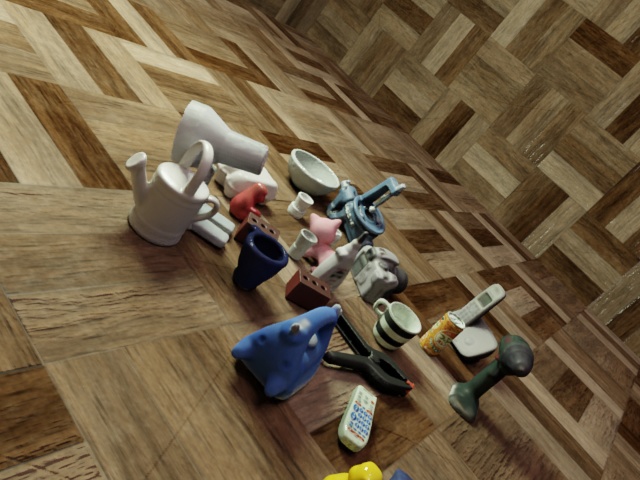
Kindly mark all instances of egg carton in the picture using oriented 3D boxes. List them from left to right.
[{"bbox_3d":[-0.171,-0.138,1.349,0.151,0.069,0.107,8,39,-51],"label":"egg carton"}]

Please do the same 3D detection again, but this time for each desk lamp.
[{"bbox_3d":[-0.208,-0.131,1.100,0.203,0.213,0.118,35,24,-12],"label":"desk lamp"}]

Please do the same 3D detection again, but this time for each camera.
[{"bbox_3d":[0.161,0.087,1.404,0.137,0.100,0.143,26,27,-29],"label":"camera"}]

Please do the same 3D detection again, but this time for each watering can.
[{"bbox_3d":[-0.249,-0.091,0.991,0.173,0.194,0.100,7,39,-51],"label":"watering can"}]

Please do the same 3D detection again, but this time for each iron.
[{"bbox_3d":[-0.024,0.158,0.951,0.118,0.141,0.259,46,24,14],"label":"iron"}]

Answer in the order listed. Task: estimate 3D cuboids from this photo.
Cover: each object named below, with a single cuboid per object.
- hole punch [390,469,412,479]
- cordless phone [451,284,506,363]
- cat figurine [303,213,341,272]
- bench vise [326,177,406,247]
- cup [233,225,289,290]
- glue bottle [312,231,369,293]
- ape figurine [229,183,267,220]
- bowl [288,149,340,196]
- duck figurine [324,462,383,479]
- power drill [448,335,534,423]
[{"bbox_3d":[0.138,0.391,0.839,0.108,0.091,0.101,44,24,10],"label":"hole punch"},{"bbox_3d":[0.413,0.209,1.457,0.094,0.185,0.147,20,30,-38],"label":"cordless phone"},{"bbox_3d":[0.012,0.005,1.308,0.067,0.117,0.127,7,40,-52],"label":"cat figurine"},{"bbox_3d":[0.119,-0.105,1.534,0.207,0.219,0.122,48,25,19],"label":"bench vise"},{"bbox_3d":[-0.125,0.036,1.075,0.092,0.095,0.117,14,34,-46],"label":"cup"},{"bbox_3d":[0.046,0.044,1.218,0.078,0.173,0.037,10,37,-49],"label":"glue bottle"},{"bbox_3d":[-0.149,-0.086,1.261,0.076,0.092,0.077,32,24,-18],"label":"ape figurine"},{"bbox_3d":[-0.030,-0.178,1.626,0.168,0.074,0.167,33,24,-16],"label":"bowl"},{"bbox_3d":[0.048,0.346,0.792,0.077,0.086,0.105,45,24,12],"label":"duck figurine"},{"bbox_3d":[0.374,0.290,1.224,0.075,0.208,0.230,43,23,8],"label":"power drill"}]
